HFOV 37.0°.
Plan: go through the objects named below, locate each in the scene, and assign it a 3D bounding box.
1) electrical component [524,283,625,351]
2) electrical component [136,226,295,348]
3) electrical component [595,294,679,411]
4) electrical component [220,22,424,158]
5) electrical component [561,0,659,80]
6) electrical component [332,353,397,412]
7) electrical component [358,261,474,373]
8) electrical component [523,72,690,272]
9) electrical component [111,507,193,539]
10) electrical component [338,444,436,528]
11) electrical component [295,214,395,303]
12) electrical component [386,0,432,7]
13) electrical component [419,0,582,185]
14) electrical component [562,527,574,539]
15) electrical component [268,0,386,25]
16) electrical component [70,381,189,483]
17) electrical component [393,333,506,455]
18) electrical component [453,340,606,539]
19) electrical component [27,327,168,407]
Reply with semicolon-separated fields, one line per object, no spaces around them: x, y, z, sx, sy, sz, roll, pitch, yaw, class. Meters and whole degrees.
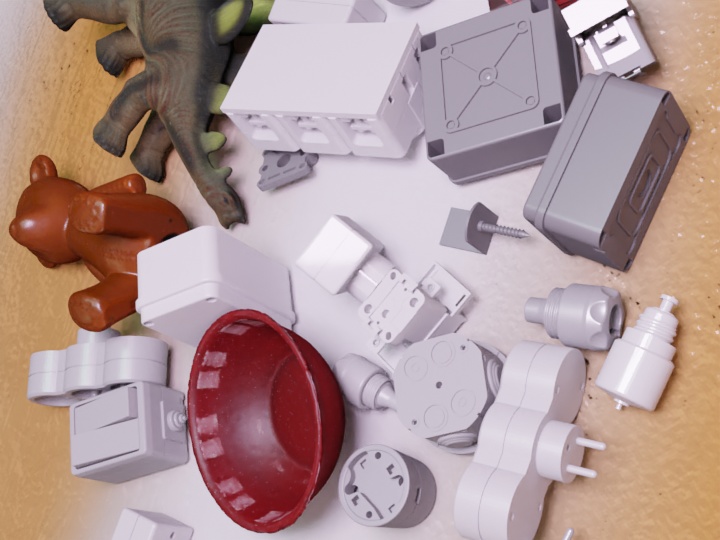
0.141;0.030;0.715;0.062;0.043;0.043;7;77;35;electrical component
-0.110;0.020;0.831;0.078;0.113;0.057;-20;61;25;electrical component
0.181;0.053;0.683;0.040;0.040;0.078;24;87;35;electrical component
-0.021;-0.142;0.856;0.150;0.061;0.089;8;63;33;electrical component
0.175;-0.160;0.742;0.042;0.081;0.063;-28;89;22;electrical component
0.009;0.086;0.782;0.061;0.035;0.035;26;88;34;electrical component
0.036;0.033;0.766;0.081;0.064;0.042;-51;56;6;electrical component
0.164;-0.065;0.712;0.057;0.078;0.113;23;87;33;electrical component
-0.156;0.236;0.824;0.076;0.047;0.083;15;82;35;electrical component
0.021;0.151;0.744;0.055;0.047;0.055;-11;68;28;electrical component
0.000;0.000;0.804;0.077;0.066;0.047;39;97;6;electrical component
0.040;-0.255;0.855;0.080;0.080;0.051;-41;52;14;electrical component
0.104;-0.130;0.785;0.109;0.056;0.108;-14;67;27;electrical component
0.122;0.200;0.667;0.077;0.043;0.079;26;88;35;electrical component
-0.021;-0.229;0.903;0.083;0.047;0.075;15;81;35;electrical component
-0.185;0.130;0.870;0.096;0.061;0.061;-20;64;25;electrical component
0.065;0.084;0.737;0.080;0.051;0.080;-11;68;28;electrical component
0.118;0.113;0.680;0.074;0.052;0.138;9;63;34;electrical component
-0.225;0.071;0.921;0.138;0.052;0.073;-11;68;28;electrical component
